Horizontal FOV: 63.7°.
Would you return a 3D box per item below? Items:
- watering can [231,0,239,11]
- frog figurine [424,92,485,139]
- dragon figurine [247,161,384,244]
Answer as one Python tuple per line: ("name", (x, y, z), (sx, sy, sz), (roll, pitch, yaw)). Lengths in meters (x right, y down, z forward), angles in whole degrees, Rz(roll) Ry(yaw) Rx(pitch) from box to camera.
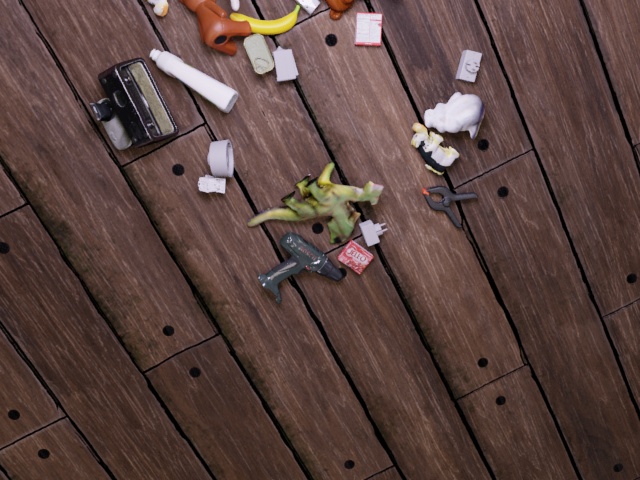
("watering can", (-0.283, -0.782, 1.337), (0.224, 0.104, 0.348), (7, 88, -7))
("frog figurine", (0.391, -0.372, 1.502), (0.159, 0.121, 0.140), (15, 70, 0))
("dragon figurine", (0.005, -0.078, 1.547), (0.406, 0.125, 0.240), (-32, 111, 20))
